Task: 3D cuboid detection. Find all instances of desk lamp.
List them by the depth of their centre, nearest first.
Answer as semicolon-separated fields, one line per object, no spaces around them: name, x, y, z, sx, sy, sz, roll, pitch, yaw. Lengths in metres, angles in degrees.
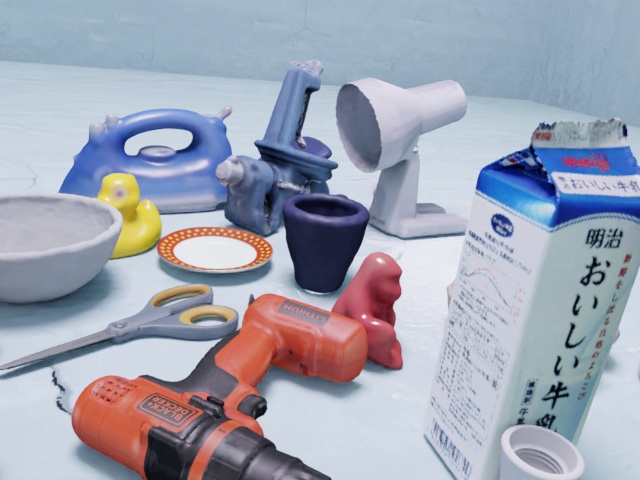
desk lamp;0.119;-0.118;0.803;0.204;0.213;0.117;-5;24;-28

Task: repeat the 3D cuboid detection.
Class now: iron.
iron;-0.232;-0.119;0.794;0.259;0.141;0.118;-7;25;-32

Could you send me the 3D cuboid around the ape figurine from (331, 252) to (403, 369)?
ape figurine;0.048;0.055;0.501;0.076;0.092;0.078;16;23;23

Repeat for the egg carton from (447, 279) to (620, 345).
egg carton;0.202;0.068;0.549;0.149;0.069;0.107;24;27;37

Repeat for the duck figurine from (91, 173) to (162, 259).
duck figurine;-0.225;-0.035;0.657;0.077;0.086;0.105;14;22;19

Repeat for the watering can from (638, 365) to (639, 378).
watering can;0.342;0.050;0.466;0.100;0.194;0.173;17;23;25

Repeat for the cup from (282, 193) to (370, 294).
cup;0.006;0.002;0.622;0.091;0.095;0.118;12;21;12

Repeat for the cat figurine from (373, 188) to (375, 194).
cat figurine;0.128;-0.122;0.949;0.067;0.118;0.127;3;21;-9

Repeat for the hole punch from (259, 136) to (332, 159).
hole punch;-0.043;-0.117;0.920;0.101;0.091;0.108;-7;25;-33

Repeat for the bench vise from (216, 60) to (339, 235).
bench vise;-0.042;-0.124;0.758;0.121;0.220;0.208;13;22;15

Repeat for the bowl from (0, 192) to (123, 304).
bowl;-0.270;0.013;0.534;0.167;0.075;0.167;6;21;-2
